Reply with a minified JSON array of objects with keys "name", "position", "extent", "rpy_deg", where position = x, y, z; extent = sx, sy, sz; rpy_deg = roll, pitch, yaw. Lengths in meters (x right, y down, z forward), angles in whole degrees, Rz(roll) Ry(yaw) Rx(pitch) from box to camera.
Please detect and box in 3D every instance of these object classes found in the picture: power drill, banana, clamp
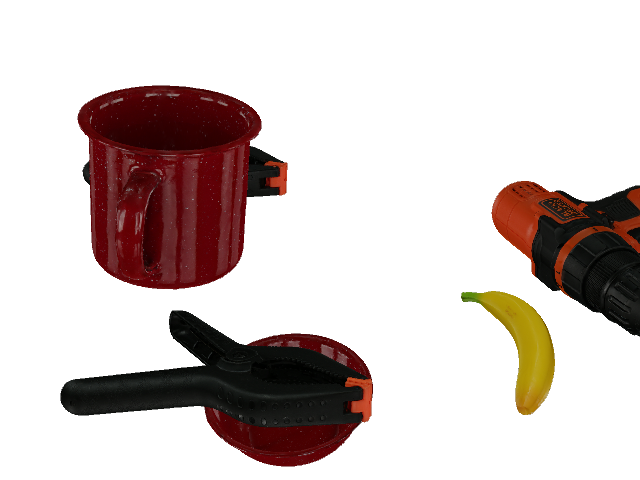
[{"name":"power drill","position":[0.236,-0.004,0.732],"extent":[0.187,0.057,0.185],"rpy_deg":[-10,29,-18]},{"name":"banana","position":[0.213,0.111,1.141],"extent":[0.069,0.037,0.198],"rpy_deg":[-25,34,3]},{"name":"clamp","position":[-0.060,0.096,0.784],"extent":[0.210,0.036,0.164],"rpy_deg":[5,19,15]},{"name":"clamp","position":[-0.115,-0.062,0.922],"extent":[0.172,0.039,0.120],"rpy_deg":[12,34,26]}]

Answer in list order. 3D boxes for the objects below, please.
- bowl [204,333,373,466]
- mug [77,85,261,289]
[{"name":"bowl","position":[-0.028,0.163,1.023],"extent":[0.162,0.055,0.162],"rpy_deg":[-4,37,3]},{"name":"mug","position":[-0.081,-0.022,0.551],"extent":[0.093,0.081,0.117],"rpy_deg":[7,28,3]}]
